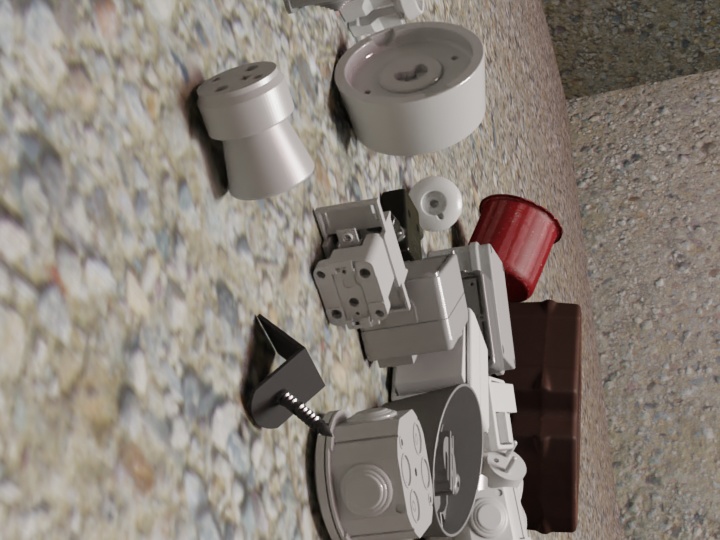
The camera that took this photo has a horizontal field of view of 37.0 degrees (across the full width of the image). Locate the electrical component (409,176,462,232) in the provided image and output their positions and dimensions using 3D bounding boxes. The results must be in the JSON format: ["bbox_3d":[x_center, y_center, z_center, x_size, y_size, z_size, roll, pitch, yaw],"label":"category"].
[{"bbox_3d":[0.068,-0.056,0.947,0.062,0.048,0.048,11,69,-81],"label":"electrical component"}]

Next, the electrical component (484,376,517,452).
[{"bbox_3d":[0.096,0.123,0.904,0.096,0.061,0.061,27,55,-71],"label":"electrical component"}]

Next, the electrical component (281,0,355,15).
[{"bbox_3d":[-0.025,-0.222,0.706,0.099,0.048,0.099,-60,140,-64],"label":"electrical component"}]

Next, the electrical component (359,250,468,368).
[{"bbox_3d":[0.039,0.026,0.757,0.096,0.062,0.061,-42,121,-72],"label":"electrical component"}]

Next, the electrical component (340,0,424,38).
[{"bbox_3d":[0.016,-0.218,0.835,0.078,0.057,0.058,50,34,-62],"label":"electrical component"}]

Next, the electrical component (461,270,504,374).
[{"bbox_3d":[0.082,0.042,0.903,0.061,0.062,0.096,31,51,-70],"label":"electrical component"}]

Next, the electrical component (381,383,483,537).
[{"bbox_3d":[0.048,0.129,0.721,0.099,0.064,0.099,-10,90,-75],"label":"electrical component"}]

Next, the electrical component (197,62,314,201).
[{"bbox_3d":[-0.051,-0.068,0.525,0.045,0.045,0.055,-73,149,-58],"label":"electrical component"}]

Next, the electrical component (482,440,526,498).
[{"bbox_3d":[0.124,0.185,0.958,0.077,0.044,0.079,-78,-173,-53],"label":"electrical component"}]

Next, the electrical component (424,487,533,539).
[{"bbox_3d":[0.085,0.193,0.791,0.080,0.080,0.051,44,33,-65],"label":"electrical component"}]

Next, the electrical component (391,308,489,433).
[{"bbox_3d":[0.060,0.070,0.804,0.061,0.062,0.096,65,21,-43],"label":"electrical component"}]

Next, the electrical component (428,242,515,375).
[{"bbox_3d":[0.104,0.038,0.991,0.078,0.057,0.113,43,40,-66],"label":"electrical component"}]

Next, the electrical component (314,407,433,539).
[{"bbox_3d":[0.008,0.117,0.610,0.080,0.051,0.080,-10,90,-75],"label":"electrical component"}]

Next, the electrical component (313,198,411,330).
[{"bbox_3d":[0.000,0.000,0.672,0.063,0.042,0.081,-70,147,-58],"label":"electrical component"}]

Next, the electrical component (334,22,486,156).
[{"bbox_3d":[0.040,-0.126,0.781,0.108,0.108,0.060,-83,163,-47],"label":"electrical component"}]
